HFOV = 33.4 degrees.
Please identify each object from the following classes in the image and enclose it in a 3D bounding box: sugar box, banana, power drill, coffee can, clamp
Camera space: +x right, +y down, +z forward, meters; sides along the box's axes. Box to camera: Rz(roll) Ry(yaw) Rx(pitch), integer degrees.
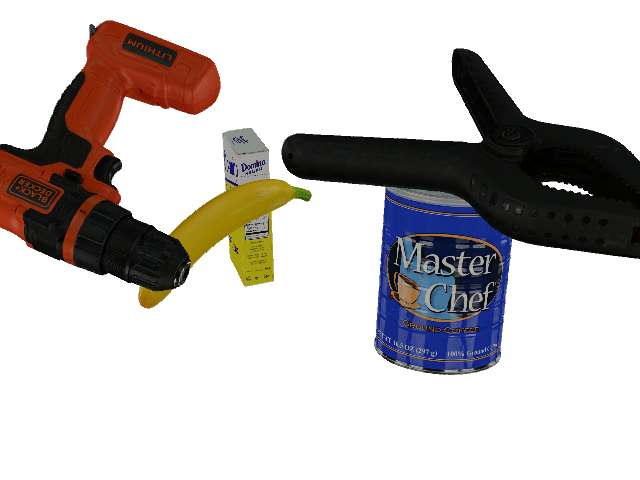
[{"bbox_3d":[-0.090,-0.042,1.326,0.048,0.176,0.093,-10,25,-14],"label":"sugar box"},{"bbox_3d":[-0.101,-0.005,1.011,0.198,0.069,0.037,-33,41,2],"label":"banana"},{"bbox_3d":[-0.147,-0.064,0.778,0.184,0.187,0.057,23,-30,8],"label":"power drill"},{"bbox_3d":[0.097,0.020,0.838,0.103,0.140,0.103,3,17,-1],"label":"coffee can"},{"bbox_3d":[0.093,-0.041,0.586,0.164,0.036,0.210,-27,43,-28],"label":"clamp"}]
